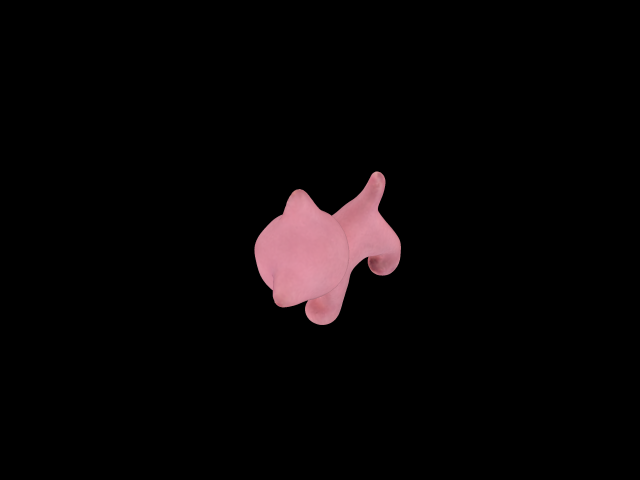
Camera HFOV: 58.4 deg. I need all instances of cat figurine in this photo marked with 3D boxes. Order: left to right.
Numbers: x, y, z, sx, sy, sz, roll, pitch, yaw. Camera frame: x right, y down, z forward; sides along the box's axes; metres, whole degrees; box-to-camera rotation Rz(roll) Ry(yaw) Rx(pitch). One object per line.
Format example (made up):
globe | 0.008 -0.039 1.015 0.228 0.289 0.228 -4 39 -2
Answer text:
cat figurine | 0.004 0.001 0.400 0.067 0.118 0.128 39 66 22
